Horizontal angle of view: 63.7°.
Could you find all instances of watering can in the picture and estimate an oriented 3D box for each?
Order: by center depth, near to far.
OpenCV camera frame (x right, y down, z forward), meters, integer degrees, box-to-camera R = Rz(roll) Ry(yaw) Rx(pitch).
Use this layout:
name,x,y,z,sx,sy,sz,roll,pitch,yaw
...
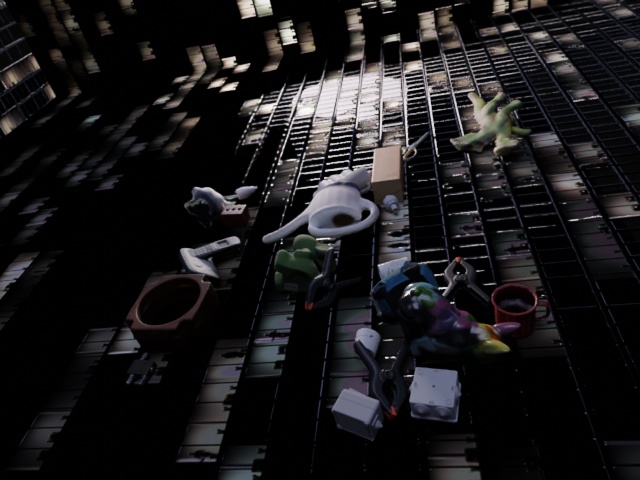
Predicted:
name,x,y,z,sx,sy,sz,roll,pitch,yaw
watering can,0.005,-0.078,1.544,0.347,0.102,0.230,-8,35,10

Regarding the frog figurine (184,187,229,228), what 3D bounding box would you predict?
name,x,y,z,sx,sy,sz,roll,pitch,yaw
frog figurine,-0.371,-0.134,1.752,0.137,0.120,0.163,26,33,0

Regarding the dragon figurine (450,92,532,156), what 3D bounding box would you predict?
name,x,y,z,sx,sy,sz,roll,pitch,yaw
dragon figurine,0.560,-0.394,1.781,0.244,0.119,0.417,-30,36,-7
